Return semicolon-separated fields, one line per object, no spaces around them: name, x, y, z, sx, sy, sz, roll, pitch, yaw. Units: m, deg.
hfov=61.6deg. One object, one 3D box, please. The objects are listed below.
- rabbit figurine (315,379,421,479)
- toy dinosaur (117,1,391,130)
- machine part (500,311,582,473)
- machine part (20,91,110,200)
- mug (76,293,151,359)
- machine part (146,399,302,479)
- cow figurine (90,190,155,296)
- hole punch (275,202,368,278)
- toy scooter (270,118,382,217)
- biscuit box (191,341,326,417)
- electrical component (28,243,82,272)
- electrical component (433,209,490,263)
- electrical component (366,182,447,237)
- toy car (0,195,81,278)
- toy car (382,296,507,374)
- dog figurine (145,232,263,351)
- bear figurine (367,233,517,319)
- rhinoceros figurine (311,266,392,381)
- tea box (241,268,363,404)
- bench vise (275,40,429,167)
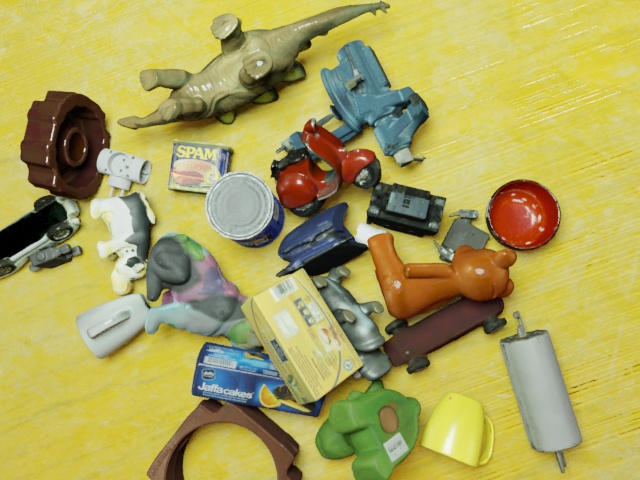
rabbit figurine;0.059;0.274;0.808;0.159;0.170;0.121;-31;87;-41
toy dinosaur;-0.109;-0.274;0.845;0.472;0.198;0.105;-22;91;11
machine part;0.337;0.228;0.823;0.079;0.079;0.243;-16;81;2
machine part;-0.410;-0.153;0.871;0.056;0.179;0.179;9;84;7
mug;-0.327;0.128;0.866;0.107;0.109;0.081;-31;82;-13
machine part;-0.144;0.361;0.833;0.201;0.087;0.201;37;88;7
cow figurine;-0.315;0.004;0.893;0.098;0.068;0.167;-12;92;-6
hole punch;-0.002;-0.003;0.843;0.142;0.115;0.092;-26;77;24
toy scooter;-0.010;-0.113;0.809;0.184;0.135;0.075;-21;38;33
biscuit box;-0.092;0.215;0.827;0.203;0.059;0.062;13;110;-9
electrical component;-0.453;0.030;0.903;0.094;0.063;0.021;-20;83;2
electrical component;0.230;-0.001;0.872;0.078;0.045;0.102;34;86;8
electrical component;0.132;-0.046;0.840;0.115;0.134;0.058;12;85;6
toy car;-0.500;-0.005;0.915;0.202;0.056;0.073;-33;76;-2
toy car;0.197;0.138;0.854;0.202;0.053;0.089;-30;67;1
dog figurine;-0.154;0.088;0.852;0.219;0.108;0.191;6;104;0
bear figurine;0.184;0.043;0.810;0.196;0.120;0.132;-20;49;4
rhinoceros figurine;0.042;0.131;0.838;0.073;0.112;0.190;-20;64;-39
tea box;-0.027;0.140;0.783;0.098;0.068;0.169;-27;84;-31
bench vise;0.047;-0.190;0.876;0.241;0.129;0.223;-28;92;21
